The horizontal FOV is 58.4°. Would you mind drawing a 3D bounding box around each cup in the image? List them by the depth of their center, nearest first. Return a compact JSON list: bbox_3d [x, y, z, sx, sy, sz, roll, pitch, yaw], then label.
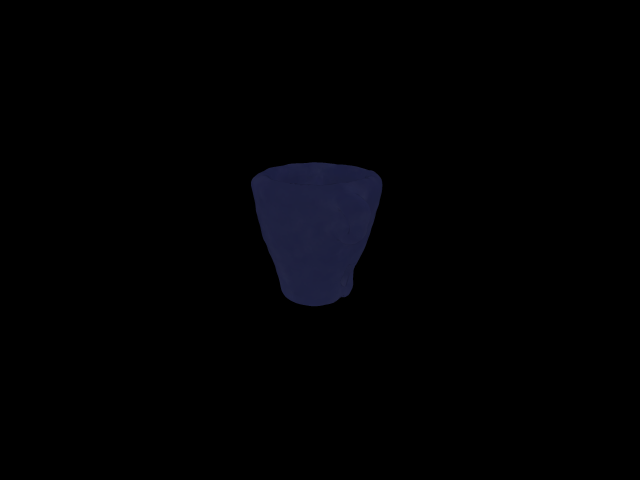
[{"bbox_3d":[0.004,0.001,0.400,0.092,0.095,0.117,-8,20,-22],"label":"cup"}]
